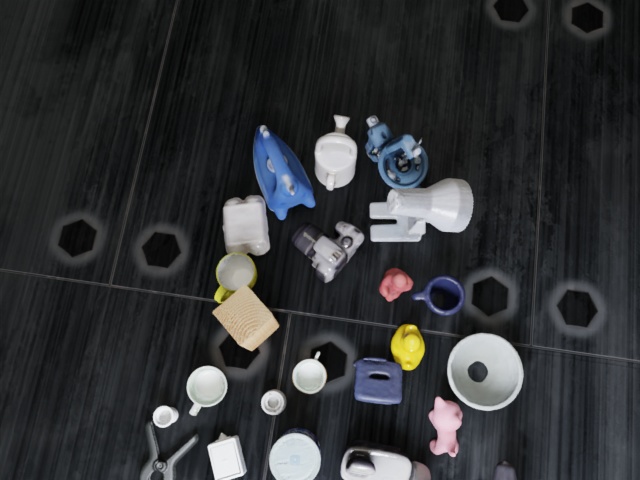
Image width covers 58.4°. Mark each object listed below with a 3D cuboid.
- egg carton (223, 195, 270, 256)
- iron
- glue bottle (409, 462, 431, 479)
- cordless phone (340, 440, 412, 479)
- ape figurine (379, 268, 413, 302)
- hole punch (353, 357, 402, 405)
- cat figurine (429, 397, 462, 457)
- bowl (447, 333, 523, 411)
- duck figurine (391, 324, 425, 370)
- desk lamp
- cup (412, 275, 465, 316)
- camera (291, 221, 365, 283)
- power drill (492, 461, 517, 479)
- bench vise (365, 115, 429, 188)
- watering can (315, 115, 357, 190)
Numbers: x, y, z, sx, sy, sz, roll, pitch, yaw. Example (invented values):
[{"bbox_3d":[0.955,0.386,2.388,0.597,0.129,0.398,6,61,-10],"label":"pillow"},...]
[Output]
[{"bbox_3d":[-0.176,-0.031,1.358,0.107,0.069,0.150,-8,76,-2],"label":"egg carton"},{"bbox_3d":[-0.104,-0.187,1.361,0.118,0.141,0.258,-24,77,-6],"label":"iron"},{"bbox_3d":[0.204,0.505,1.174,0.037,0.173,0.078,23,77,6],"label":"glue bottle"},{"bbox_3d":[0.118,0.471,1.176,0.147,0.185,0.094,6,76,1],"label":"cordless phone"},{"bbox_3d":[0.177,0.098,1.317,0.078,0.092,0.076,2,76,0],"label":"ape figurine"},{"bbox_3d":[0.126,0.310,1.264,0.108,0.091,0.101,5,76,1],"label":"hole punch"},{"bbox_3d":[0.274,0.401,1.229,0.067,0.118,0.128,-3,76,-1],"label":"cat figurine"},{"bbox_3d":[0.360,0.294,1.279,0.167,0.075,0.167,0,76,0],"label":"bowl"},{"bbox_3d":[0.201,0.239,1.286,0.077,0.086,0.104,6,76,1],"label":"duck figurine"},{"bbox_3d":[0.222,-0.064,1.296,0.203,0.213,0.118,-2,76,-1],"label":"desk lamp"},{"bbox_3d":[0.263,0.132,1.308,0.117,0.095,0.092,-4,76,-1],"label":"cup"},{"bbox_3d":[0.012,0.005,1.335,0.136,0.101,0.143,38,79,9],"label":"camera"},{"bbox_3d":[0.347,0.552,1.145,0.075,0.208,0.230,0,76,0],"label":"power drill"},{"bbox_3d":[0.167,-0.205,1.327,0.207,0.220,0.121,40,79,9],"label":"bench vise"},{"bbox_3d":[0.036,-0.208,1.340,0.101,0.194,0.173,-12,76,-3],"label":"watering can"}]
